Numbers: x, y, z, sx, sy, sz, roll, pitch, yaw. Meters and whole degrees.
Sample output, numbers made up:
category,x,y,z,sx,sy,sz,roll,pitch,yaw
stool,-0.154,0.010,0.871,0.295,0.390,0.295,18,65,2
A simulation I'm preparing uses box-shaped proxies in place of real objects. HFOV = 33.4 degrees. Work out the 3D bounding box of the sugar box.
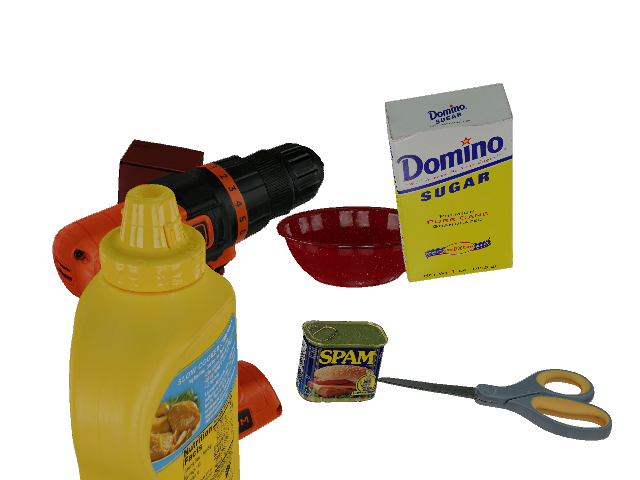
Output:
category,x,y,z,sx,sy,sz,roll,pitch,yaw
sugar box,0.106,-0.041,0.854,0.093,0.048,0.176,-9,-39,3

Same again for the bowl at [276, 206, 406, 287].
category,x,y,z,sx,sy,sz,roll,pitch,yaw
bowl,0.036,0.009,1.098,0.162,0.055,0.162,-1,15,0

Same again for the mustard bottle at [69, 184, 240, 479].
category,x,y,z,sx,sy,sz,roll,pitch,yaw
mustard bottle,-0.067,0.067,0.445,0.058,0.192,0.096,12,28,19

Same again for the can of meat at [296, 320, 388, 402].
category,x,y,z,sx,sy,sz,roll,pitch,yaw
can of meat,0.024,0.148,1.294,0.102,0.084,0.057,2,24,-15

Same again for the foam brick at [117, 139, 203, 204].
category,x,y,z,sx,sy,sz,roll,pitch,yaw
foam brick,-0.163,-0.065,1.096,0.078,0.051,0.053,10,31,3

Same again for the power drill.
category,x,y,z,sx,sy,sz,roll,pitch,yaw
power drill,-0.070,0.041,0.678,0.184,0.188,0.057,-23,34,-30

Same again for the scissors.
category,x,y,z,sx,sy,sz,roll,pitch,yaw
scissors,0.158,0.128,0.943,0.202,0.016,0.096,16,28,14

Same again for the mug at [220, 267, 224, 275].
category,x,y,z,sx,sy,sz,roll,pitch,yaw
mug,-0.134,0.063,0.932,0.093,0.081,0.117,6,21,0
